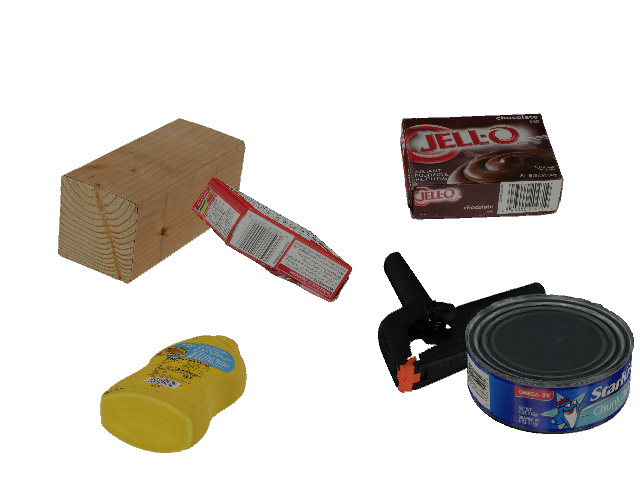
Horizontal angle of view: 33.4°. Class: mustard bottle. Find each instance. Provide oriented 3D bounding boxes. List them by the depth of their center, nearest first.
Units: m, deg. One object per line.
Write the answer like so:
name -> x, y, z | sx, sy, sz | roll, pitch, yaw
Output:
mustard bottle -> -0.126, 0.137, 1.034 | 0.096, 0.058, 0.191 | 9, 19, 18

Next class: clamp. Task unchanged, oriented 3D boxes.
clamp -> 0.103, 0.073, 1.003 | 0.165, 0.036, 0.209 | 15, 31, 25

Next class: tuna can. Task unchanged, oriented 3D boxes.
tuna can -> 0.119, 0.064, 0.560 | 0.086, 0.034, 0.086 | -4, 27, 2

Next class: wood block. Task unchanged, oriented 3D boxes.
wood block -> -0.171, -0.047, 1.109 | 0.090, 0.091, 0.205 | 21, 29, 19

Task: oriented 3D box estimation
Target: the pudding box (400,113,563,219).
pudding box -> 0.120, -0.058, 0.816 | 0.113, 0.039, 0.090 | -1, 40, -1

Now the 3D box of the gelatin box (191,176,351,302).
gelatin box -> -0.031, -0.001, 0.689 | 0.089, 0.030, 0.073 | 31, 5, -30
